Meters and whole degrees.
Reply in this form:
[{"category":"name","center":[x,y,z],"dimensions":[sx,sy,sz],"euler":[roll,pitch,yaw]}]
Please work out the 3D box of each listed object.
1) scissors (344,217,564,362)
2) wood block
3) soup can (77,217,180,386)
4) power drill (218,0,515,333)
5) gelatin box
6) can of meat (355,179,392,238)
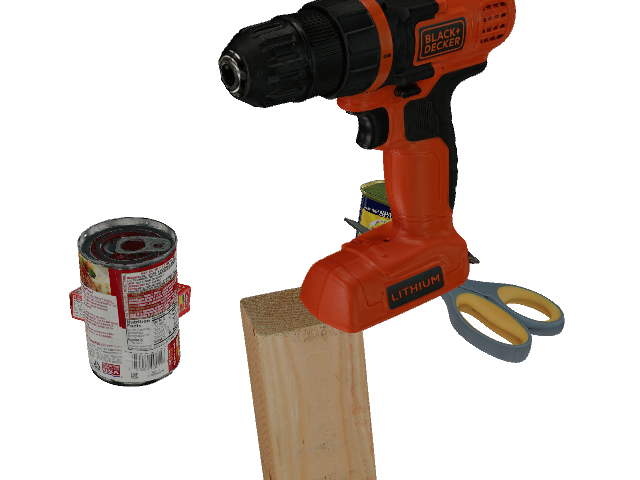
[{"category":"scissors","center":[0.105,0.028,0.809],"dimensions":[0.096,0.016,0.202],"euler":[-6,32,-28]},{"category":"wood block","center":[-0.009,0.152,0.936],"dimensions":[0.090,0.206,0.091],"euler":[-10,20,-12]},{"category":"soup can","center":[-0.133,0.044,0.756],"dimensions":[0.068,0.102,0.068],"euler":[1,29,-1]},{"category":"power drill","center":[0.028,-0.046,0.582],"dimensions":[0.184,0.188,0.057],"euler":[-20,36,-32]},{"category":"gelatin box","center":[-0.178,0.057,1.001],"dimensions":[0.089,0.030,0.073],"euler":[13,23,23]},{"category":"can of meat","center":[0.088,-0.011,1.186],"dimensions":[0.102,0.084,0.057],"euler":[23,26,32]}]
